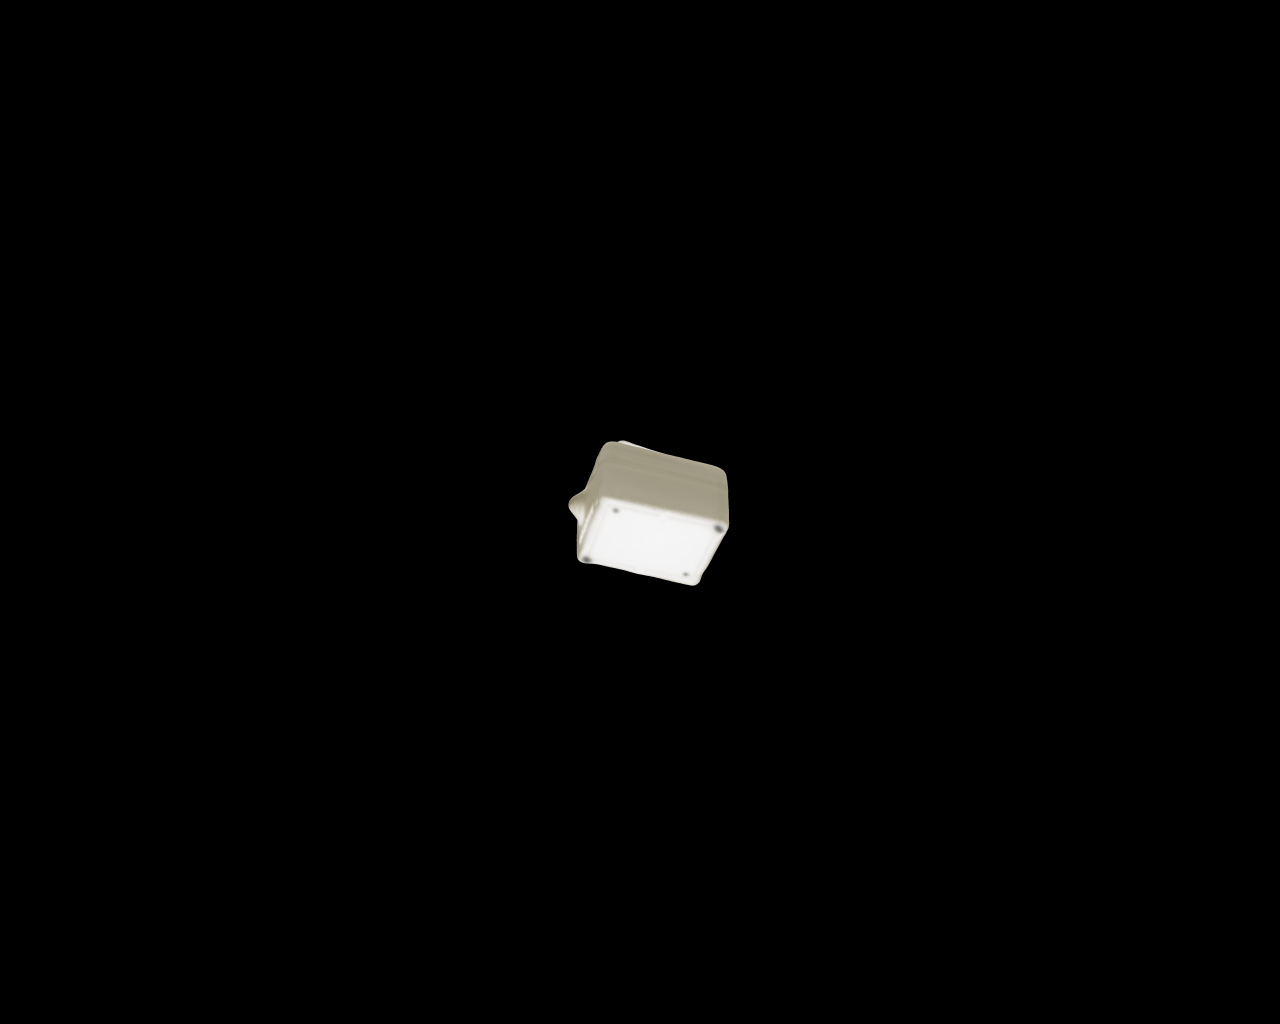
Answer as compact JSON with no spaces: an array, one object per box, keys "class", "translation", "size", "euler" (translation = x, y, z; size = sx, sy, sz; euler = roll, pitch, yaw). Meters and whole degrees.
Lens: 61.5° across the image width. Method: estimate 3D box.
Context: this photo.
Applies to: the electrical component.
[{"class":"electrical component","translation":[0.001,-0.003,0.650],"size":[0.096,0.061,0.061],"euler":[13,-47,-12]}]
